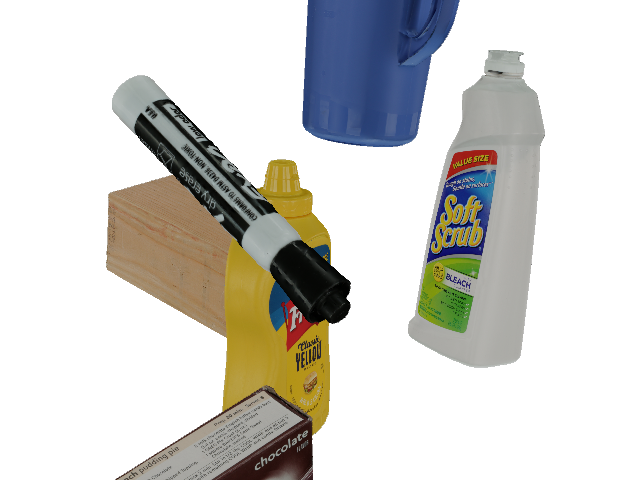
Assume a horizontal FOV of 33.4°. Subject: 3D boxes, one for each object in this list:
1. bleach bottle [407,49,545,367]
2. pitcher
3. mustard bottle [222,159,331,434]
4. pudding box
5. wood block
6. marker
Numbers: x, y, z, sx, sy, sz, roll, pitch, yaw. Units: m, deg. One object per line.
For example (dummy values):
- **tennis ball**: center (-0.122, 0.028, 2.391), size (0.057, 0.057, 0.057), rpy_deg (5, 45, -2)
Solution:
- **bleach bottle**: center (0.132, -0.029, 0.874), size (0.067, 0.251, 0.103), rpy_deg (-4, 16, -32)
- **pitcher**: center (0.054, -0.209, 0.952), size (0.145, 0.243, 0.149), rpy_deg (8, 15, 7)
- **mustard bottle**: center (-0.027, 0.041, 0.723), size (0.058, 0.192, 0.096), rpy_deg (10, 17, 31)
- **pudding box**: center (-0.054, 0.133, 0.500), size (0.113, 0.090, 0.039), rpy_deg (-31, 46, -34)
- **wood block**: center (-0.107, 0.017, 1.033), size (0.206, 0.090, 0.090), rpy_deg (25, 30, 34)
- **marker**: center (-0.031, -0.015, 0.369), size (0.121, 0.020, 0.020), rpy_deg (45, 24, 26)
